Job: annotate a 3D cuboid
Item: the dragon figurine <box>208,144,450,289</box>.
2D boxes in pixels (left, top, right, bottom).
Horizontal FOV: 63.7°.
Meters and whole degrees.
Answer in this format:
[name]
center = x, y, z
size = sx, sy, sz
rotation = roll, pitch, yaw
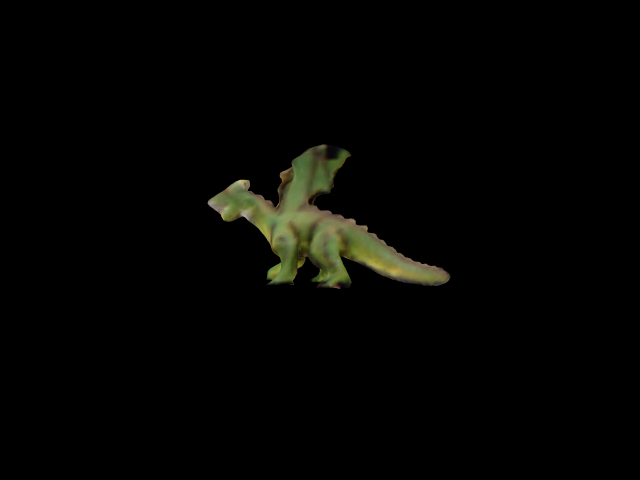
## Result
[dragon figurine]
center = 0.003, -0.043, 0.850
size = 0.410, 0.244, 0.121
rotation = -2, -7, 18
